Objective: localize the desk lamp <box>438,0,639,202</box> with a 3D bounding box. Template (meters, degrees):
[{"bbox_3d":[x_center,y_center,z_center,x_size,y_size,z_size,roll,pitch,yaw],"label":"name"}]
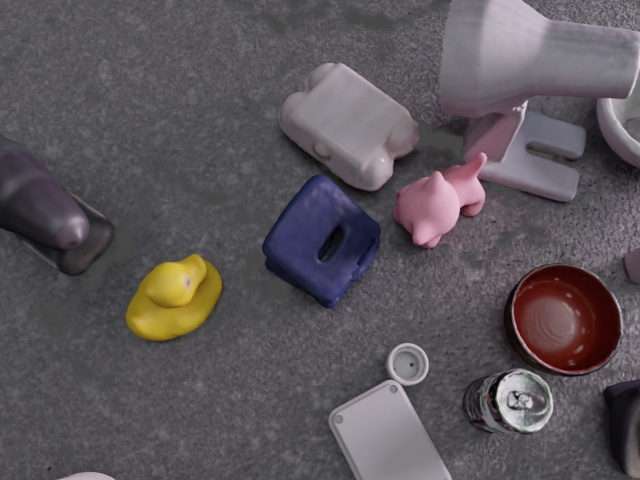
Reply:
[{"bbox_3d":[0.207,-0.148,0.579,0.203,0.213,0.118,16,73,3],"label":"desk lamp"}]

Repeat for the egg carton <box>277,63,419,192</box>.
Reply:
[{"bbox_3d":[0.031,-0.127,0.642,0.150,0.069,0.107,37,75,9],"label":"egg carton"}]

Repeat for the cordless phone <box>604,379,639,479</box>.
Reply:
[{"bbox_3d":[0.354,0.159,0.503,0.147,0.185,0.094,-14,73,-6],"label":"cordless phone"}]

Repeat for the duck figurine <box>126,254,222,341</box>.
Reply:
[{"bbox_3d":[-0.151,0.053,0.571,0.105,0.086,0.077,-38,77,-12],"label":"duck figurine"}]

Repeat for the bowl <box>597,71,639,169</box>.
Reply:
[{"bbox_3d":[0.388,-0.140,0.655,0.167,0.075,0.167,1,73,-2],"label":"bowl"}]

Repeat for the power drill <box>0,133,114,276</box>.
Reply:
[{"bbox_3d":[-0.274,-0.039,0.532,0.229,0.208,0.076,33,75,9],"label":"power drill"}]

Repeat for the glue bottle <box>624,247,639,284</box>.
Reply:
[{"bbox_3d":[0.376,0.002,0.559,0.078,0.173,0.037,-12,73,-5],"label":"glue bottle"}]

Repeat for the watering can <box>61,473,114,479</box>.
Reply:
[{"bbox_3d":[-0.215,0.240,0.454,0.173,0.194,0.101,-42,78,-13],"label":"watering can"}]

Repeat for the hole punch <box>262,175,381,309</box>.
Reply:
[{"bbox_3d":[0.005,0.002,0.590,0.101,0.091,0.109,33,74,8],"label":"hole punch"}]

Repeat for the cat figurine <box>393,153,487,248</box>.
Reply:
[{"bbox_3d":[0.125,-0.044,0.594,0.128,0.118,0.067,-40,77,-13],"label":"cat figurine"}]
